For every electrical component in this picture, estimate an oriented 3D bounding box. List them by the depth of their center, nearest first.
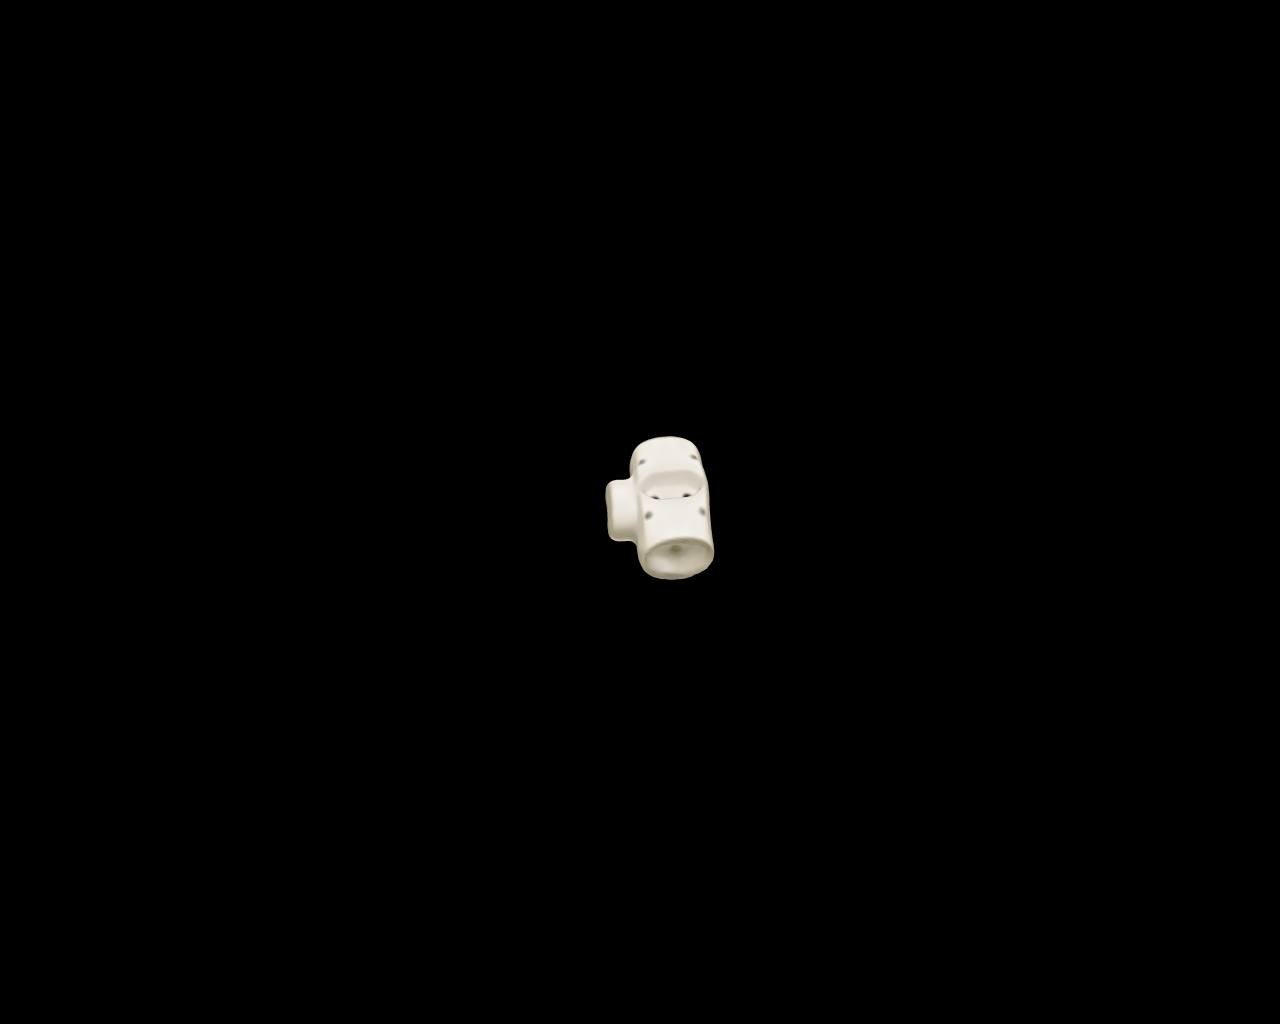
[{"bbox_3d":[0.001,-0.003,0.650,0.079,0.077,0.043,-3,-36,-2],"label":"electrical component"}]
